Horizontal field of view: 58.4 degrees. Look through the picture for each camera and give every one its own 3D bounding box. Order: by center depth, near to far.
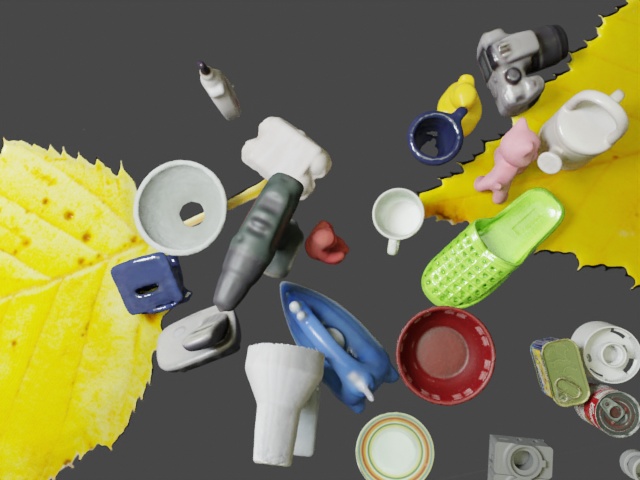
[{"bbox_3d":[0.354,-0.304,0.973,0.136,0.101,0.143,-19,83,3],"label":"camera"}]

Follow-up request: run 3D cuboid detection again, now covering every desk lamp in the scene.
[{"bbox_3d":[-0.053,0.257,0.897,0.118,0.213,0.203,4,85,6],"label":"desk lamp"}]

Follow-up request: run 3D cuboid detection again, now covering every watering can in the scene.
[{"bbox_3d":[0.418,-0.173,0.907,0.101,0.194,0.173,23,87,7],"label":"watering can"}]

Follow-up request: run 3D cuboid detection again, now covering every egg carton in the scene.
[{"bbox_3d":[-0.058,-0.145,1.010,0.150,0.069,0.107,36,88,8],"label":"egg carton"}]

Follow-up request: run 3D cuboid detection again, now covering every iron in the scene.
[{"bbox_3d":[0.010,0.164,0.937,0.118,0.141,0.258,-43,82,0],"label":"iron"}]

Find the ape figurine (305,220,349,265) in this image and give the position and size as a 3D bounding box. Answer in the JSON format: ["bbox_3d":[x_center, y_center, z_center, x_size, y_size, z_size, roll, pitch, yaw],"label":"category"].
[{"bbox_3d":[0.009,0.003,0.978,0.076,0.092,0.078,-5,84,5],"label":"ape figurine"}]

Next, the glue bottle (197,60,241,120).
[{"bbox_3d":[-0.178,-0.266,0.981,0.037,0.173,0.078,-25,82,3],"label":"glue bottle"}]

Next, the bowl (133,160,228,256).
[{"bbox_3d":[-0.237,-0.053,1.015,0.167,0.075,0.167,-1,84,5],"label":"bowl"}]

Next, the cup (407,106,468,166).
[{"bbox_3d":[0.201,-0.174,0.977,0.091,0.095,0.118,45,90,8],"label":"cup"}]

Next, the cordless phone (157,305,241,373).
[{"bbox_3d":[-0.211,0.165,0.935,0.147,0.185,0.094,-26,82,2],"label":"cordless phone"}]

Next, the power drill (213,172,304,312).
[{"bbox_3d":[-0.088,0.010,0.927,0.075,0.208,0.230,23,87,7],"label":"power drill"}]

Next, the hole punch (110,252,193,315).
[{"bbox_3d":[-0.293,0.078,0.998,0.108,0.091,0.101,-17,83,3],"label":"hole punch"}]

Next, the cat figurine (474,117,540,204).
[{"bbox_3d":[0.318,-0.132,0.951,0.067,0.118,0.128,30,88,8],"label":"cat figurine"}]

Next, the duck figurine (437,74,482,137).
[{"bbox_3d":[0.243,-0.233,0.984,0.077,0.086,0.105,10,85,6],"label":"duck figurine"}]
